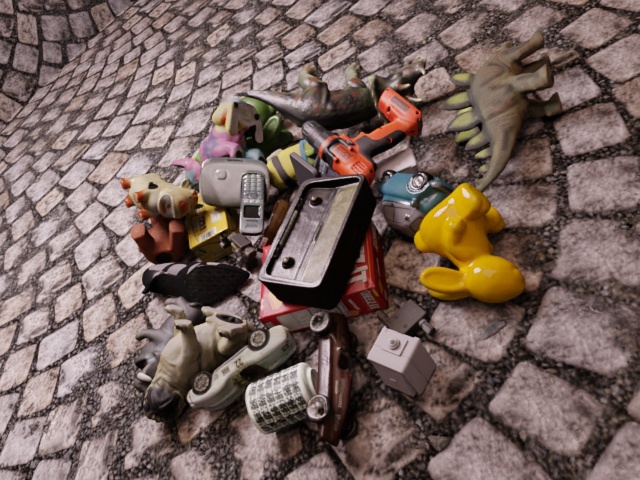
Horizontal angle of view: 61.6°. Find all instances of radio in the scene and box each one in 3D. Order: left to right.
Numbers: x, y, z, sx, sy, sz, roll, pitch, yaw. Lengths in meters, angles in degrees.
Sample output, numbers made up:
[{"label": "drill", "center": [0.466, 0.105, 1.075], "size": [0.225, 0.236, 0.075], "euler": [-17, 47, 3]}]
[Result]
[{"label": "radio", "center": [-0.002, -0.003, 0.891], "size": [0.131, 0.073, 0.229], "euler": [2, 53, 33]}]

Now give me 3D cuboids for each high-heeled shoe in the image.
[{"label": "high-heeled shoe", "center": [-0.258, 0.076, 1.121], "size": [0.249, 0.086, 0.145], "euler": [-6, 14, 5]}]

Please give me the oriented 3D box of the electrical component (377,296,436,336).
[{"label": "electrical component", "center": [0.133, 0.127, 0.833], "size": [0.063, 0.021, 0.094], "euler": [-42, 43, -6]}]

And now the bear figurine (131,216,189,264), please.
[{"label": "bear figurine", "center": [-0.355, -0.042, 1.227], "size": [0.120, 0.131, 0.196], "euler": [-6, 50, -6]}]

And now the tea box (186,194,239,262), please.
[{"label": "tea box", "center": [-0.235, -0.038, 1.182], "size": [0.098, 0.068, 0.170], "euler": [-27, 43, 9]}]

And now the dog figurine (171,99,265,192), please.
[{"label": "dog figurine", "center": [-0.242, -0.211, 1.234], "size": [0.219, 0.108, 0.191], "euler": [-7, 87, 35]}]

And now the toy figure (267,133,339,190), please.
[{"label": "toy figure", "center": [-0.036, -0.170, 1.160], "size": [0.180, 0.082, 0.089], "euler": [-16, 45, 18]}]

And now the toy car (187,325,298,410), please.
[{"label": "toy car", "center": [-0.128, 0.214, 0.886], "size": [0.202, 0.073, 0.056], "euler": [-38, 56, -2]}]

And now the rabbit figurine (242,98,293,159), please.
[{"label": "rabbit figurine", "center": [-0.147, -0.251, 1.304], "size": [0.159, 0.121, 0.170], "euler": [-8, 68, 20]}]

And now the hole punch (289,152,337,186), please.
[{"label": "hole punch", "center": [0.009, -0.128, 1.072], "size": [0.092, 0.115, 0.142], "euler": [-32, 45, -19]}]

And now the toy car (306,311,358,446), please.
[{"label": "toy car", "center": [0.024, 0.197, 0.793], "size": [0.053, 0.089, 0.202], "euler": [-20, 44, 23]}]

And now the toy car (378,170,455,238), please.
[{"label": "toy car", "center": [0.160, -0.057, 0.922], "size": [0.162, 0.109, 0.103], "euler": [16, 80, 50]}]

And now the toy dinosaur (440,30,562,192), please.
[{"label": "toy dinosaur", "center": [0.329, -0.245, 0.978], "size": [0.199, 0.105, 0.471], "euler": [-17, 36, 31]}]

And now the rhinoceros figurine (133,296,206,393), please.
[{"label": "rhinoceros figurine", "center": [-0.283, 0.199, 1.011], "size": [0.112, 0.073, 0.190], "euler": [18, 63, 30]}]

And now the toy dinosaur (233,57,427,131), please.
[{"label": "toy dinosaur", "center": [0.025, -0.284, 1.126], "size": [0.405, 0.131, 0.192], "euler": [-11, 35, -1]}]

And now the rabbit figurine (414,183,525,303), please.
[{"label": "rabbit figurine", "center": [0.223, 0.025, 0.802], "size": [0.162, 0.121, 0.173], "euler": [-36, 61, 5]}]

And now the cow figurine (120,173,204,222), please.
[{"label": "cow figurine", "center": [-0.336, -0.092, 1.151], "size": [0.127, 0.085, 0.195], "euler": [-25, 33, -29]}]

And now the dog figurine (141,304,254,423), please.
[{"label": "dog figurine", "center": [-0.211, 0.223, 0.939], "size": [0.121, 0.172, 0.190], "euler": [-144, 66, -71]}]

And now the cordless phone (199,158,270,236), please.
[{"label": "cordless phone", "center": [-0.177, -0.080, 1.104], "size": [0.147, 0.088, 0.184], "euler": [2, 52, -7]}]

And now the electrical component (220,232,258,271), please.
[{"label": "electrical component", "center": [-0.162, 0.020, 1.071], "size": [0.045, 0.078, 0.102], "euler": [-26, 42, -24]}]
